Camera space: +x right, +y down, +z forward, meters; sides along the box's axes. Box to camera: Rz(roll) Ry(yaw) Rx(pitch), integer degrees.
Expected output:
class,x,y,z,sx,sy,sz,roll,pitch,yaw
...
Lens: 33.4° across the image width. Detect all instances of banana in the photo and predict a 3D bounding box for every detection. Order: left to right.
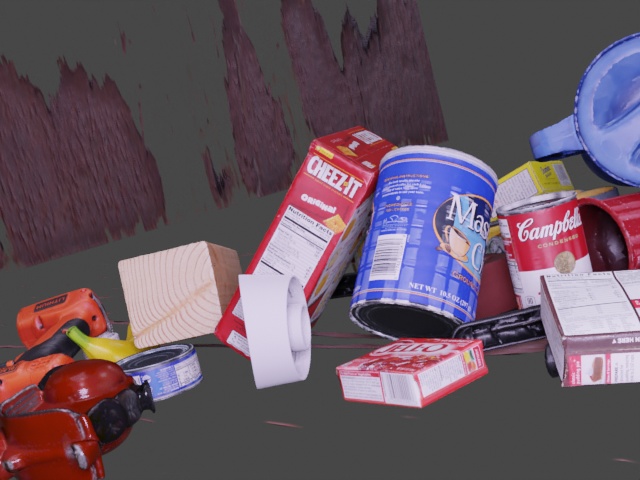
class,x,y,z,sx,sy,sz,roll,pitch,yaw
banana,-0.197,0.108,1.102,0.037,0.069,0.197,-31,-6,7

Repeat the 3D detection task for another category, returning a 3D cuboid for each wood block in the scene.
class,x,y,z,sx,sy,sz,roll,pitch,yaw
wood block,-0.136,0.059,1.125,0.091,0.090,0.206,-13,-4,3

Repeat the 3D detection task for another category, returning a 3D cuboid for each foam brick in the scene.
class,x,y,z,sx,sy,sz,roll,pitch,yaw
foam brick,0.138,0.047,0.968,0.078,0.051,0.053,-17,7,-22

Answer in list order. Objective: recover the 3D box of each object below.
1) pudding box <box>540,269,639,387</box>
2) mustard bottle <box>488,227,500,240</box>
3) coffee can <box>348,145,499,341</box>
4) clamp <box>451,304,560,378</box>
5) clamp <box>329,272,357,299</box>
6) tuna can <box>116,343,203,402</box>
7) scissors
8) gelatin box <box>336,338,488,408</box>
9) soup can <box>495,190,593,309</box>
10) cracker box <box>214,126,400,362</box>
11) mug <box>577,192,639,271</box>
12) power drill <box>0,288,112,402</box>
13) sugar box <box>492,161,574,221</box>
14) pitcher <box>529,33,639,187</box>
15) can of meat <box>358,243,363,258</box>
class,x,y,z,sx,sy,sz,roll,pitch,yaw
pudding box,0.197,0.055,0.706,0.090,0.039,0.113,-5,17,7
mustard bottle,0.224,-0.004,1.175,0.191,0.058,0.096,-16,-4,-18
coffee can,0.087,0.006,0.889,0.103,0.140,0.103,11,-21,4
clamp,0.197,0.060,0.800,0.171,0.039,0.120,-20,19,-18
clamp,-0.028,0.064,1.231,0.164,0.036,0.210,-17,6,-16
tuna can,-0.155,0.126,1.003,0.086,0.034,0.086,-14,7,1
scissors,0.205,-0.027,1.098,0.201,0.016,0.096,-13,6,-2
gelatin box,0.067,0.097,0.795,0.073,0.030,0.089,-19,9,-37
soup can,0.191,0.016,0.890,0.068,0.102,0.068,-14,7,1
cracker box,-0.007,0.001,1.024,0.072,0.214,0.164,31,17,8
mug,0.270,0.006,0.907,0.081,0.093,0.117,-12,21,-27
power drill,-0.305,0.126,1.089,0.185,0.057,0.187,-15,21,15
sugar box,0.202,-0.034,1.252,0.177,0.048,0.093,-29,-14,34
pitcher,0.293,-0.107,1.009,0.149,0.145,0.242,29,5,10
can of meat,0.081,0.013,1.226,0.057,0.084,0.102,-16,7,-19
